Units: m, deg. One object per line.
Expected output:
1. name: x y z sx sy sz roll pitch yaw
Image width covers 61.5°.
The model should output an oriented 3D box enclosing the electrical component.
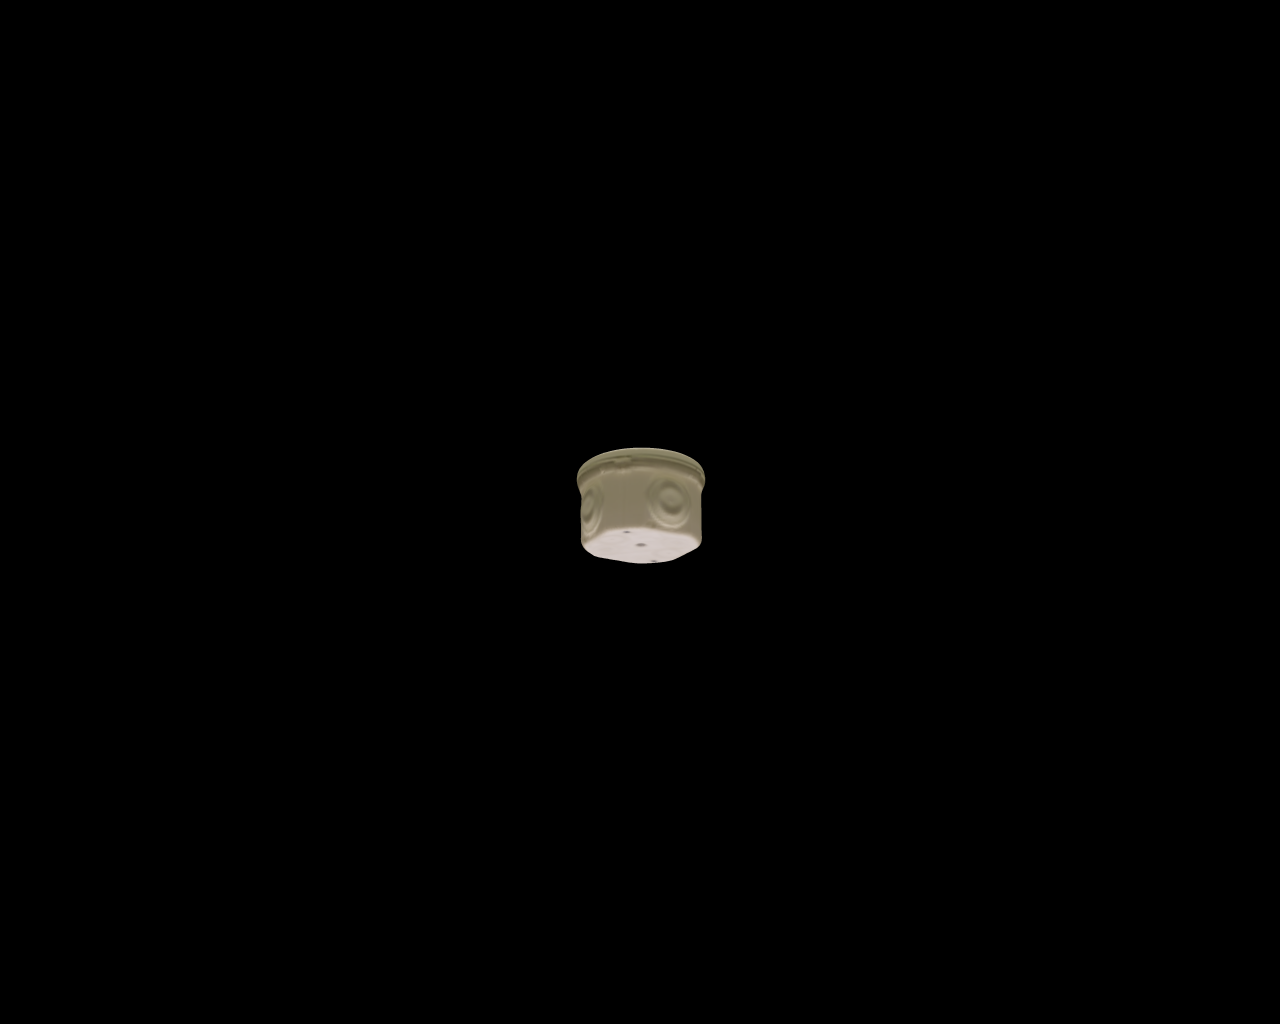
1. electrical component: 0.001 -0.003 0.650 0.080 0.051 0.080 0 -20 0
